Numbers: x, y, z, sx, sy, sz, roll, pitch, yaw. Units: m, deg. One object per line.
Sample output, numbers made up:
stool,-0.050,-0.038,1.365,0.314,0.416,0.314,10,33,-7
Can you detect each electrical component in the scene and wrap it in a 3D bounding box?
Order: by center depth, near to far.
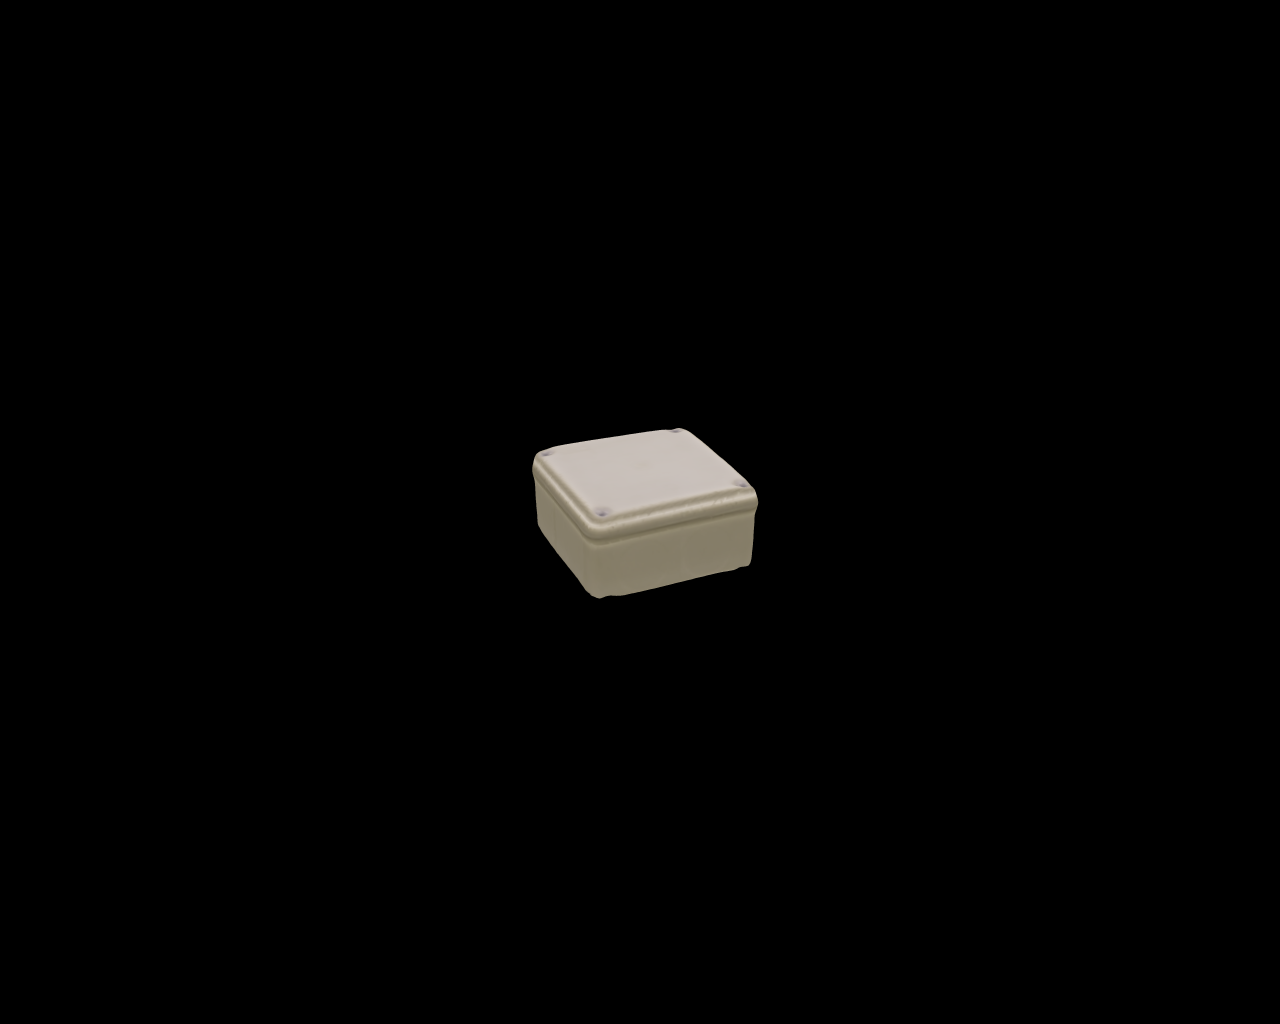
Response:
electrical component,0.001,-0.003,0.650,0.109,0.056,0.109,-11,29,-21
